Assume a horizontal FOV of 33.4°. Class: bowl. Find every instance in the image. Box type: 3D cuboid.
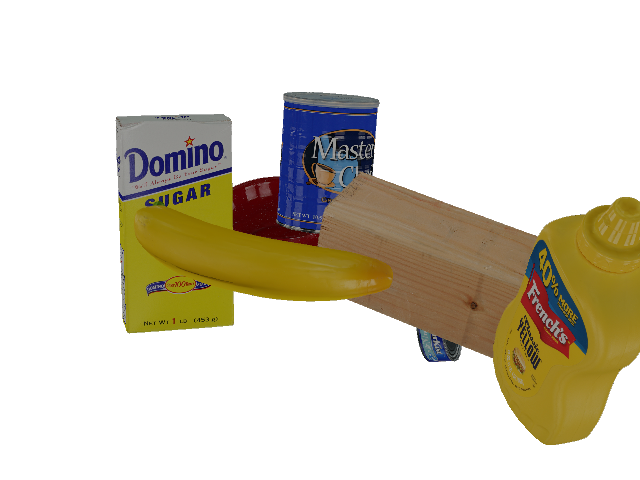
[{"bbox_3d":[-0.052,-0.021,1.336,0.162,0.055,0.162,0,31,0],"label":"bowl"}]

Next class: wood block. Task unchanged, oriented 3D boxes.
[{"bbox_3d":[0.106,0.024,0.992,0.206,0.091,0.090,22,36,17],"label":"wood block"}]

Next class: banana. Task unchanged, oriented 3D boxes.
[{"bbox_3d":[-0.052,0.006,0.686,0.198,0.037,0.069,18,35,28],"label":"banana"}]

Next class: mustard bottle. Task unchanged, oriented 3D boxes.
[{"bbox_3d":[0.158,0.041,0.653,0.058,0.096,0.192,-7,-37,-13],"label":"mustard bottle"}]

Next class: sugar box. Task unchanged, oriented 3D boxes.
[{"bbox_3d":[-0.120,-0.015,0.887,0.093,0.176,0.048,-4,16,-15],"label":"sugar box"}]

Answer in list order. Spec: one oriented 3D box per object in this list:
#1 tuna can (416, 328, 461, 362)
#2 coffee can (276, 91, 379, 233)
[{"bbox_3d":[0.141,0.102,1.268,0.034,0.086,0.086,-6,-2,22],"label":"tuna can"},{"bbox_3d":[0.007,-0.085,1.152,0.103,0.140,0.103,4,12,-1],"label":"coffee can"}]
